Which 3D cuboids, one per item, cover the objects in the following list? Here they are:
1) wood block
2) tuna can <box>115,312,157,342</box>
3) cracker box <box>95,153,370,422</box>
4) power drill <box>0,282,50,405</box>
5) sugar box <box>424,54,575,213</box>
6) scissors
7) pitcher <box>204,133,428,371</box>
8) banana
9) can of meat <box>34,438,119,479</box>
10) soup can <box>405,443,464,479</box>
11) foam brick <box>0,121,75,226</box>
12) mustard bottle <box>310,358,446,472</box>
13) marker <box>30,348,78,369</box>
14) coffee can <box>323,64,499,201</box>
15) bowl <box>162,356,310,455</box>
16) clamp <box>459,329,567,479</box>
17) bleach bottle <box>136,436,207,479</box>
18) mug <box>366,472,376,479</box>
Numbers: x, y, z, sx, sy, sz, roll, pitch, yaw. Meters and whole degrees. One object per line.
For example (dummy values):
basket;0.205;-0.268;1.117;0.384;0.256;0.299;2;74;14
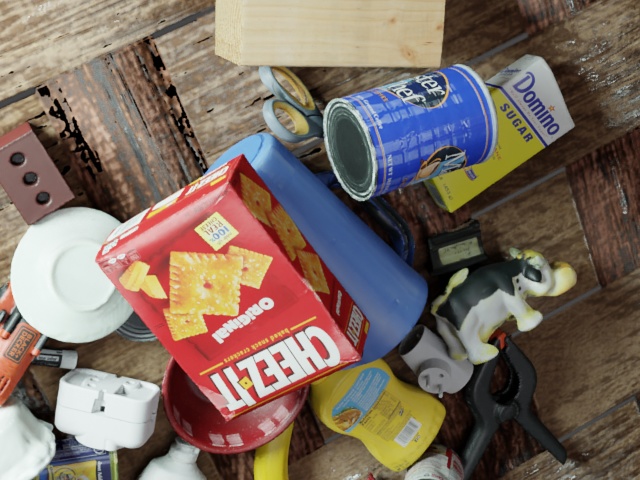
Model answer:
wood block;0.009;-0.218;1.037;0.205;0.091;0.090;-3;107;-20
tuna can;-0.179;0.058;1.079;0.086;0.034;0.086;-6;108;-20
cracker box;-0.080;0.050;0.997;0.164;0.072;0.213;-28;110;24
power drill;-0.327;0.040;0.996;0.187;0.057;0.184;35;78;-23
sugar box;0.185;-0.117;1.161;0.176;0.048;0.093;-34;114;-7
scissors;0.006;-0.099;1.084;0.016;0.096;0.201;-28;120;33
pitcher;-0.007;0.001;1.086;0.145;0.149;0.242;-37;114;15
banana;-0.040;0.270;1.195;0.069;0.037;0.198;-7;108;-19
can of meat;-0.251;0.253;1.098;0.083;0.057;0.102;-6;108;-18
soup can;0.128;0.283;1.217;0.068;0.102;0.068;2;102;10
foam brick;-0.272;-0.062;0.997;0.053;0.051;0.078;-33;115;-9
mustard bottle;0.046;0.175;1.188;0.191;0.058;0.096;38;91;-26
marker;-0.302;0.113;1.056;0.121;0.020;0.020;9;102;-23
coffee can;0.088;-0.106;1.045;0.140;0.103;0.103;-18;112;-21
bowl;-0.093;0.142;1.126;0.162;0.055;0.162;-6;108;-20
clamp;0.227;0.203;1.279;0.164;0.036;0.210;-7;108;-20
bleach bottle;-0.173;0.333;1.148;0.102;0.068;0.251;15;98;-33
mug;0.052;0.332;1.230;0.081;0.093;0.117;-34;151;-4
